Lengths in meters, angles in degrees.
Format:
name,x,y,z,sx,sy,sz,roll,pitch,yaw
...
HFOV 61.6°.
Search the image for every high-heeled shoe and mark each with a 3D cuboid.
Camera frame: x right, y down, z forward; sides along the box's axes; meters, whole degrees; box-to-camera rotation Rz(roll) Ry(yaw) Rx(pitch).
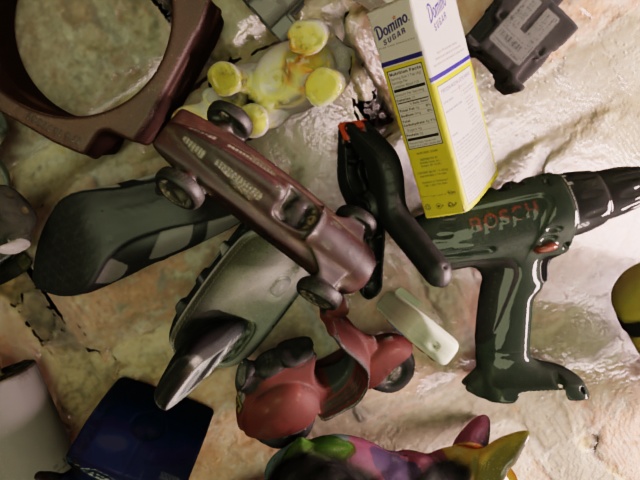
name,x,y,z,sx,sy,sz,roll,pitch,yaw
high-heeled shoe,-0.156,-0.013,0.514,0.249,0.145,0.086,-23,84,31

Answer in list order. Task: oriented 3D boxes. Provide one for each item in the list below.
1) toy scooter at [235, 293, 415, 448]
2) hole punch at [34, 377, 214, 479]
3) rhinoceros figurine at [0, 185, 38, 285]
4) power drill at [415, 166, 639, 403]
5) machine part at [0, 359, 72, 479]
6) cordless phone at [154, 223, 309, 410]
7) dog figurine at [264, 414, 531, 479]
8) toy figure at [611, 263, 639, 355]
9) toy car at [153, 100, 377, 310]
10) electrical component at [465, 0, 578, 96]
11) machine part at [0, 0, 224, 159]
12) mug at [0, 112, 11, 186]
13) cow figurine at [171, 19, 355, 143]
name,x,y,z,sx,sy,sz,roll,pitch,yaw
toy scooter,-0.005,0.114,0.496,0.184,0.075,0.135,-23,130,-2
hole punch,-0.168,0.197,0.507,0.142,0.116,0.092,23,89,-4
rhinoceros figurine,-0.326,0.021,0.479,0.190,0.112,0.073,-37,95,12
power drill,0.205,0.043,0.502,0.232,0.086,0.207,-6,102,2
machine part,-0.283,0.208,0.522,0.079,0.079,0.243,-19,97,2
cordless phone,-0.076,0.056,0.449,0.089,0.184,0.146,38,96,-1
dog figurine,0.082,0.217,0.490,0.219,0.108,0.191,-34,91,-18
toy figure,0.344,0.104,0.512,0.089,0.082,0.180,-21,100,0
toy car,-0.035,-0.028,0.424,0.202,0.053,0.089,39,65,-17
electrical component,0.189,-0.197,0.485,0.075,0.048,0.119,44,97,-6
machine part,-0.201,-0.189,0.463,0.201,0.087,0.201,30,97,-6
mug,-0.328,-0.077,0.480,0.107,0.081,0.109,-32,125,10
cow figurine,-0.051,-0.131,0.478,0.167,0.098,0.068,-20,104,21
